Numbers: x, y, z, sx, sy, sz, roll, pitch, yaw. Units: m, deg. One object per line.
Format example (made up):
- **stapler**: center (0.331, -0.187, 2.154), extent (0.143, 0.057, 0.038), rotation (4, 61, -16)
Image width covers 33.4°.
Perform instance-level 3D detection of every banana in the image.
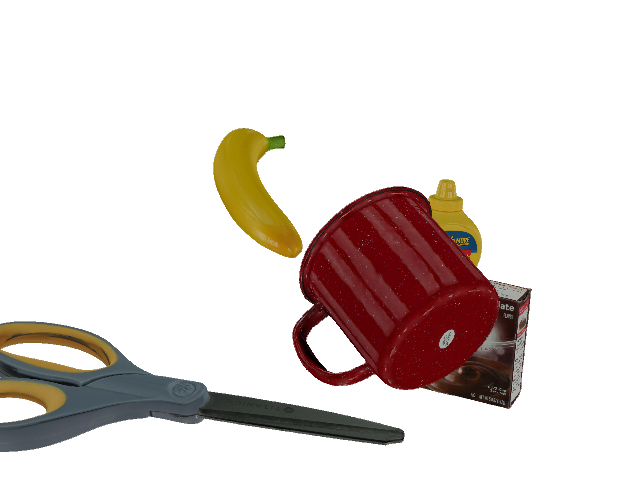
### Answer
- **banana**: center (-0.057, -0.050, 0.912), extent (0.069, 0.037, 0.198), rotation (1, 34, -7)

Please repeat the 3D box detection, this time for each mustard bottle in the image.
- **mustard bottle**: center (0.145, 0.022, 1.284), extent (0.096, 0.192, 0.058), rotation (0, 15, -11)

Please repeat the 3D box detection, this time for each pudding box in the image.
- **pudding box**: center (0.103, 0.072, 0.829), extent (0.114, 0.090, 0.039), rotation (10, 22, 23)

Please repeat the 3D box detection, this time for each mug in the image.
- **mug**: center (0.038, 0.037, 0.608), extent (0.117, 0.082, 0.093), rotation (-36, -36, -4)

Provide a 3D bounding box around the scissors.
- **scissors**: center (-0.075, 0.076, 0.454), extent (0.202, 0.016, 0.096), rotation (15, 29, 24)
